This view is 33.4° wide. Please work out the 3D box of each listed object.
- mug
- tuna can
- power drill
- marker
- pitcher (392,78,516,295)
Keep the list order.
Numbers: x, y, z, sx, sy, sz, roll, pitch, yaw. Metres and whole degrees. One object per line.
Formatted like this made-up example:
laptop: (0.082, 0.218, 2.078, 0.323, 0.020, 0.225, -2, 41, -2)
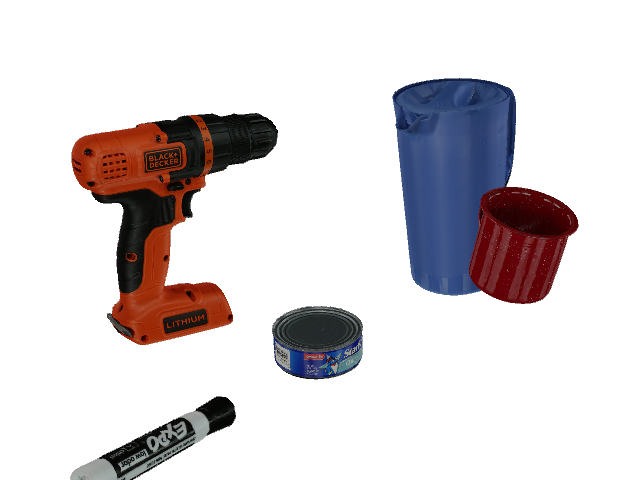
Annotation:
mug: (0.184, 0.000, 1.026, 0.093, 0.081, 0.117, -6, 35, -25)
tuna can: (-0.002, 0.096, 1.011, 0.086, 0.034, 0.086, -2, 24, 1)
power drill: (-0.118, -0.014, 0.919, 0.184, 0.188, 0.057, -12, 21, -29)
marker: (-0.086, 0.111, 0.580, 0.020, 0.020, 0.120, 0, 12, 33)
pitcher: (0.165, -0.067, 1.266, 0.149, 0.243, 0.145, -3, 25, 3)
